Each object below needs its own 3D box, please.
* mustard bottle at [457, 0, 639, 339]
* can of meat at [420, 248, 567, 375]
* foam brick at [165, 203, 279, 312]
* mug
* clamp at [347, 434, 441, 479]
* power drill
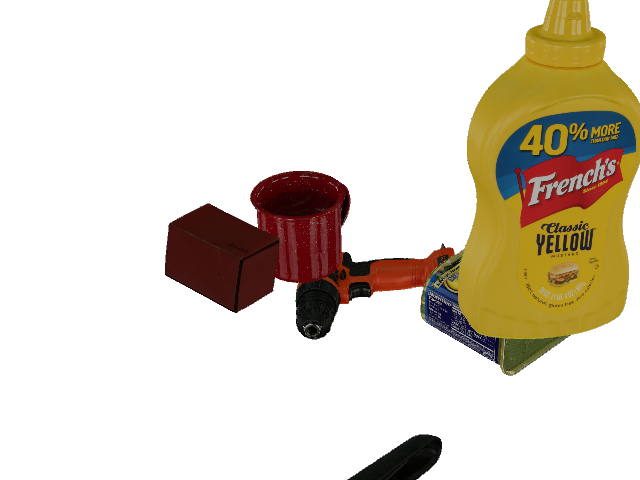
[{"bbox_3d":[0.128,-0.041,0.587,0.096,0.192,0.058,-5,27,-8],"label":"mustard bottle"},{"bbox_3d":[0.137,0.043,0.797,0.101,0.057,0.084,-27,40,-34],"label":"can of meat"},{"bbox_3d":[-0.080,0.013,0.867,0.078,0.051,0.052,26,34,27],"label":"foam brick"},{"bbox_3d":[-0.013,-0.017,1.068,0.093,0.081,0.117,23,41,34],"label":"mug"},{"bbox_3d":[-0.007,0.181,0.646,0.210,0.036,0.164,-5,28,4],"label":"clamp"},{"bbox_3d":[0.065,0.057,1.241,0.187,0.057,0.184,1,28,5],"label":"power drill"}]
